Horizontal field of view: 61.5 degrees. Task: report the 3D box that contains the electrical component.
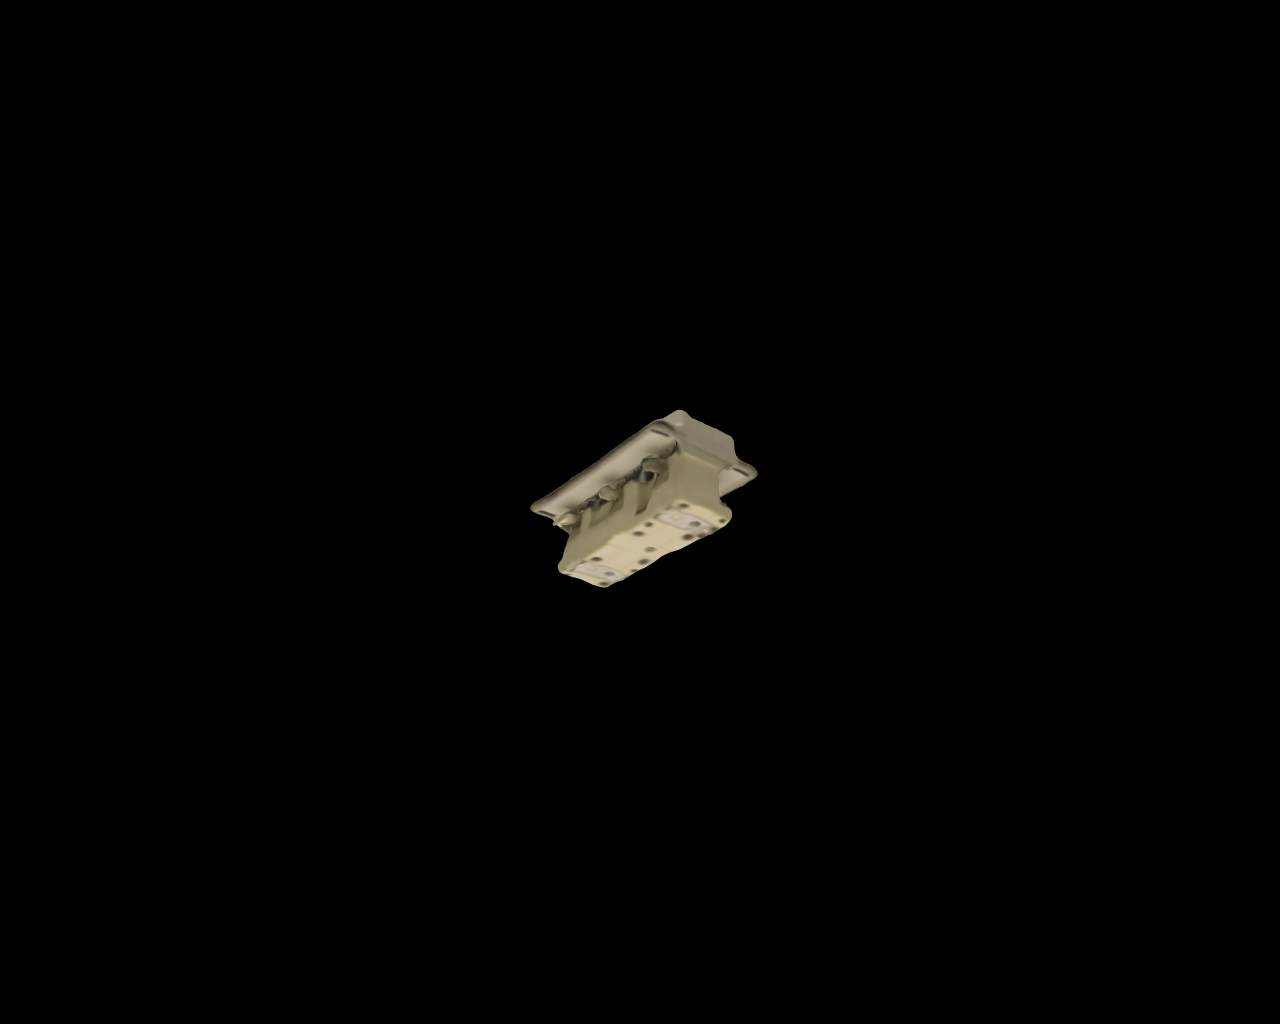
[{"bbox_3d":[0.001,-0.003,0.650,0.079,0.063,0.121,24,-38,-34],"label":"electrical component"}]
